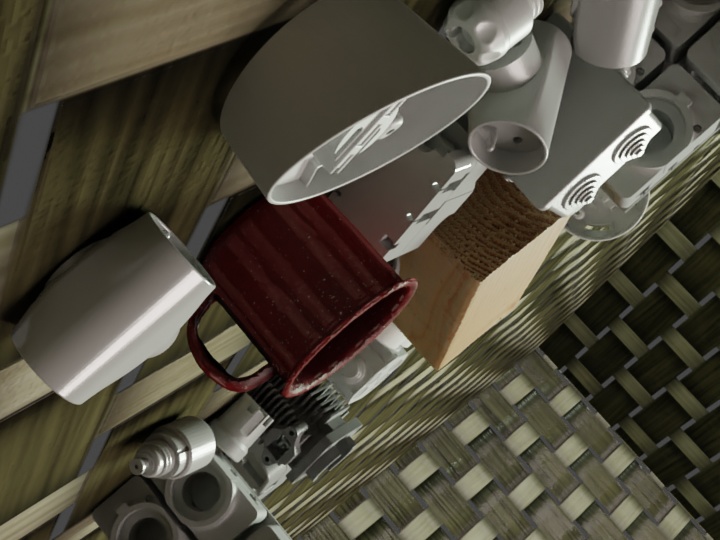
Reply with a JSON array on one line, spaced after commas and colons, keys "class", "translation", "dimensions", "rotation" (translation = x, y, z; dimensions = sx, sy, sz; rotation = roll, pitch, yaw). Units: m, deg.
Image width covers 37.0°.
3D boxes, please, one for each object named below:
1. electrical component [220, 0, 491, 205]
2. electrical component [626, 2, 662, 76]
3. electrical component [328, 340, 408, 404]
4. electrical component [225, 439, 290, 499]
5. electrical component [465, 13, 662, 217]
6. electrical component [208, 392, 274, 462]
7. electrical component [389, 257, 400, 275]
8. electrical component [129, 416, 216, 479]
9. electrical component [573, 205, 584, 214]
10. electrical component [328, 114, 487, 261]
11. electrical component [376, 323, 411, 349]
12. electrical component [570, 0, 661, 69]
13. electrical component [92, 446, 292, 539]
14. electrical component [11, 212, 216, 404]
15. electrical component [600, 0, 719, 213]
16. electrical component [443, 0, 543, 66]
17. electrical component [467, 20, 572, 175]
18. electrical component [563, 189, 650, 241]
[{"class": "electrical component", "translation": [-0.005, -0.066, 0.436], "dimensions": [0.099, 0.064, 0.099], "rotation": [-39, 168, -10]}, {"class": "electrical component", "translation": [0.173, -0.159, 0.709], "dimensions": [0.062, 0.048, 0.048], "rotation": [-47, 169, -6]}, {"class": "electrical component", "translation": [0.001, 0.084, 1.011], "dimensions": [0.080, 0.051, 0.080], "rotation": [-39, 168, -10]}, {"class": "electrical component", "translation": [-0.096, 0.187, 1.071], "dimensions": [0.059, 0.053, 0.095], "rotation": [-33, 165, -35]}, {"class": "electrical component", "translation": [0.123, -0.092, 0.661], "dimensions": [0.100, 0.099, 0.048], "rotation": [-45, 155, 15]}, {"class": "electrical component", "translation": [-0.100, 0.129, 0.892], "dimensions": [0.046, 0.040, 0.040], "rotation": [-45, 169, -8]}, {"class": "electrical component", "translation": [0.000, 0.000, 0.730], "dimensions": [0.066, 0.048, 0.055], "rotation": [-38, 175, -16]}, {"class": "electrical component", "translation": [-0.138, 0.132, 0.777], "dimensions": [0.040, 0.040, 0.078], "rotation": [-46, 166, 22]}, {"class": "electrical component", "translation": [0.175, -0.080, 0.959], "dimensions": [0.050, 0.055, 0.089], "rotation": [-38, 168, -15]}, {"class": "electrical component", "translation": [0.030, -0.052, 0.625], "dimensions": [0.056, 0.050, 0.089], "rotation": [-24, 159, -51]}, {"class": "electrical component", "translation": [0.050, 0.026, 0.955], "dimensions": [0.074, 0.052, 0.138], "rotation": [-44, 168, 11]}, {"class": "electrical component", "translation": [0.147, -0.165, 0.591], "dimensions": [0.077, 0.044, 0.079], "rotation": [91, 21, -49]}, {"class": "electrical component", "translation": [-0.113, 0.232, 0.856], "dimensions": [0.105, 0.186, 0.060], "rotation": [-41, 168, -5]}, {"class": "electrical component", "translation": [-0.103, 0.019, 0.477], "dimensions": [0.077, 0.044, 0.079], "rotation": [-41, 168, -1]}, {"class": "electrical component", "translation": [0.220, -0.145, 0.752], "dimensions": [0.186, 0.105, 0.060], "rotation": [-43, 168, 5]}, {"class": "electrical component", "translation": [0.072, -0.128, 0.524], "dimensions": [0.061, 0.035, 0.035], "rotation": [-40, 168, -19]}, {"class": "electrical component", "translation": [0.080, -0.106, 0.577], "dimensions": [0.079, 0.044, 0.077], "rotation": [55, 43, -44]}, {"class": "electrical component", "translation": [0.238, -0.079, 1.073], "dimensions": [0.099, 0.099, 0.064], "rotation": [-44, 174, 13]}]
